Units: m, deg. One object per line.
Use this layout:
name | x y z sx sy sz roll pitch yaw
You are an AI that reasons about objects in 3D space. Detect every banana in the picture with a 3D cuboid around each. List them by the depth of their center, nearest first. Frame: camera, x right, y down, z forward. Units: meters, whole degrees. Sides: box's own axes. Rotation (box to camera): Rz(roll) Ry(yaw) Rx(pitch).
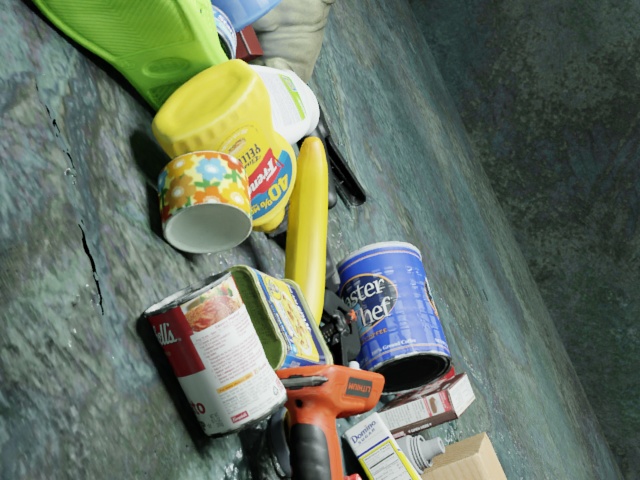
banana | -0.010 0.009 0.967 0.070 0.037 0.198 137 -44 -73

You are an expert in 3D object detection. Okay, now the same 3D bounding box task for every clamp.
clamp | 0.012 0.098 1.064 0.171 0.039 0.120 13 57 -71
clamp | -0.003 -0.129 1.343 0.210 0.036 0.164 68 16 10

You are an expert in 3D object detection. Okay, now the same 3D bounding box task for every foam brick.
foam brick | -0.103 -0.220 1.128 0.078 0.051 0.053 66 16 -2

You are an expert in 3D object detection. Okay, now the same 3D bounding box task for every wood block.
wood block | 0.181 0.332 1.179 0.206 0.090 0.090 66 15 1

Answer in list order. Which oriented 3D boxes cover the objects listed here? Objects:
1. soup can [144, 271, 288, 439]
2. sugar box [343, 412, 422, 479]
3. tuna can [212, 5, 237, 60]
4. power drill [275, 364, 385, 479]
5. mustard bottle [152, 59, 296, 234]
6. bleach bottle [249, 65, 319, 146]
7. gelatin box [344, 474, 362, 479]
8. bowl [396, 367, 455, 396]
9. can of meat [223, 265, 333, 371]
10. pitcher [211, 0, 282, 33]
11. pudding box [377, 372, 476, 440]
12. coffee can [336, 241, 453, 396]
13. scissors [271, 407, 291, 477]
soup can | -0.073 0.082 0.765 0.102 0.069 0.068 65 16 -6
sugar box | 0.084 0.245 0.979 0.093 0.048 0.176 59 -5 -30
tuna can | -0.117 -0.169 0.948 0.086 0.086 0.033 54 22 -36
power drill | 0.018 0.195 0.826 0.184 0.057 0.187 24 59 -58
mustard bottle | -0.069 -0.063 0.923 0.058 0.096 0.191 43 -12 33
bleach bottle | -0.051 -0.131 1.113 0.102 0.068 0.250 66 19 1
gelatin box | 0.038 0.261 0.933 0.089 0.030 0.073 59 19 -25
bowl | 0.124 0.148 1.323 0.162 0.055 0.162 56 19 -30
can of meat | -0.044 0.075 0.878 0.083 0.057 0.102 28 33 -61
pitcher | -0.132 -0.318 1.014 0.149 0.145 0.242 -48 116 -36
pudding box | 0.118 0.185 1.187 0.039 0.090 0.113 67 17 2
coffee can | 0.079 0.087 1.179 0.102 0.103 0.140 42 29 -55
scissors | -0.013 0.146 0.949 0.096 0.016 0.201 51 19 -23
